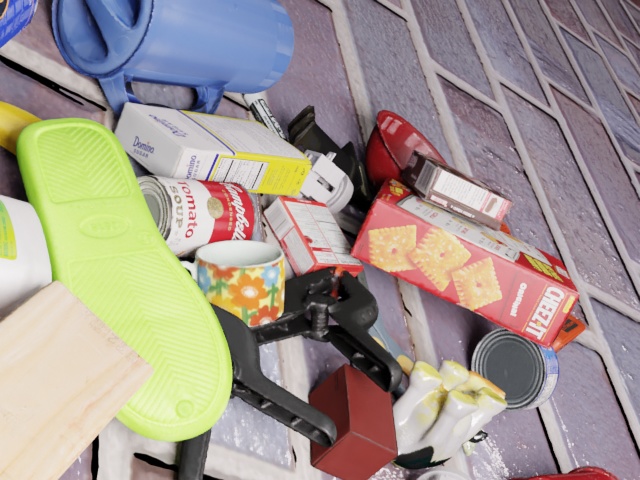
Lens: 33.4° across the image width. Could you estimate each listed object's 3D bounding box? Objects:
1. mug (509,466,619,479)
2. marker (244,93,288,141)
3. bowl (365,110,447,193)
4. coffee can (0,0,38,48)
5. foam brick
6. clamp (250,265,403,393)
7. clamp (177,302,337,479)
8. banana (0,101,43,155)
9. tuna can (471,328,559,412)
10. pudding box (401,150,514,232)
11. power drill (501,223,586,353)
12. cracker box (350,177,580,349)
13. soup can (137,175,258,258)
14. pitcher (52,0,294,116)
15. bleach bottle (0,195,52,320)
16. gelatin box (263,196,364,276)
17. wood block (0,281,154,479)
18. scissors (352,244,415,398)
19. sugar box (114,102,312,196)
[{"bbox_3d":[0.217,0.249,0.976,0.081,0.093,0.117,8,15,-41],"label":"mug"},{"bbox_3d":[-0.048,-0.114,1.154,0.020,0.020,0.121,2,50,-51],"label":"marker"},{"bbox_3d":[0.103,-0.073,1.243,0.162,0.055,0.162,41,24,-23],"label":"bowl"},{"bbox_3d":[-0.296,-0.182,0.840,0.102,0.103,0.140,38,30,-12],"label":"coffee can"},{"bbox_3d":[0.027,0.152,0.879,0.051,0.053,0.078,30,33,-24],"label":"foam brick"},{"bbox_3d":[0.008,0.071,0.919,0.165,0.036,0.209,13,19,14],"label":"clamp"},{"bbox_3d":[-0.064,0.106,0.797,0.120,0.039,0.171,-8,54,-20],"label":"clamp"},{"bbox_3d":[-0.203,-0.046,0.854,0.198,0.037,0.069,50,29,8],"label":"banana"},{"bbox_3d":[0.200,0.132,1.090,0.033,0.086,0.086,6,48,-50],"label":"tuna can"},{"bbox_3d":[0.140,-0.053,1.110,0.090,0.039,0.113,23,12,-13],"label":"pudding box"},{"bbox_3d":[0.213,0.055,1.233,0.188,0.057,0.184,54,31,15],"label":"power drill"},{"bbox_3d":[0.144,0.020,1.086,0.213,0.072,0.164,26,12,2],"label":"cracker box"},{"bbox_3d":[-0.112,-0.019,0.904,0.102,0.069,0.068,2,50,-50],"label":"soup can"},{"bbox_3d":[-0.134,-0.202,1.064,0.145,0.149,0.242,42,22,28],"label":"pitcher"},{"bbox_3d":[-0.298,-0.010,0.661,0.250,0.068,0.103,17,31,-37],"label":"bleach bottle"},{"bbox_3d":[-0.007,0.001,1.051,0.073,0.030,0.089,6,47,-50],"label":"gelatin box"},{"bbox_3d":[-0.193,0.119,0.604,0.090,0.091,0.205,43,30,-2],"label":"wood block"},{"bbox_3d":[0.065,0.089,1.046,0.096,0.016,0.201,35,31,-20],"label":"scissors"},{"bbox_3d":[-0.098,-0.083,1.004,0.175,0.048,0.093,-1,32,-49],"label":"sugar box"}]
